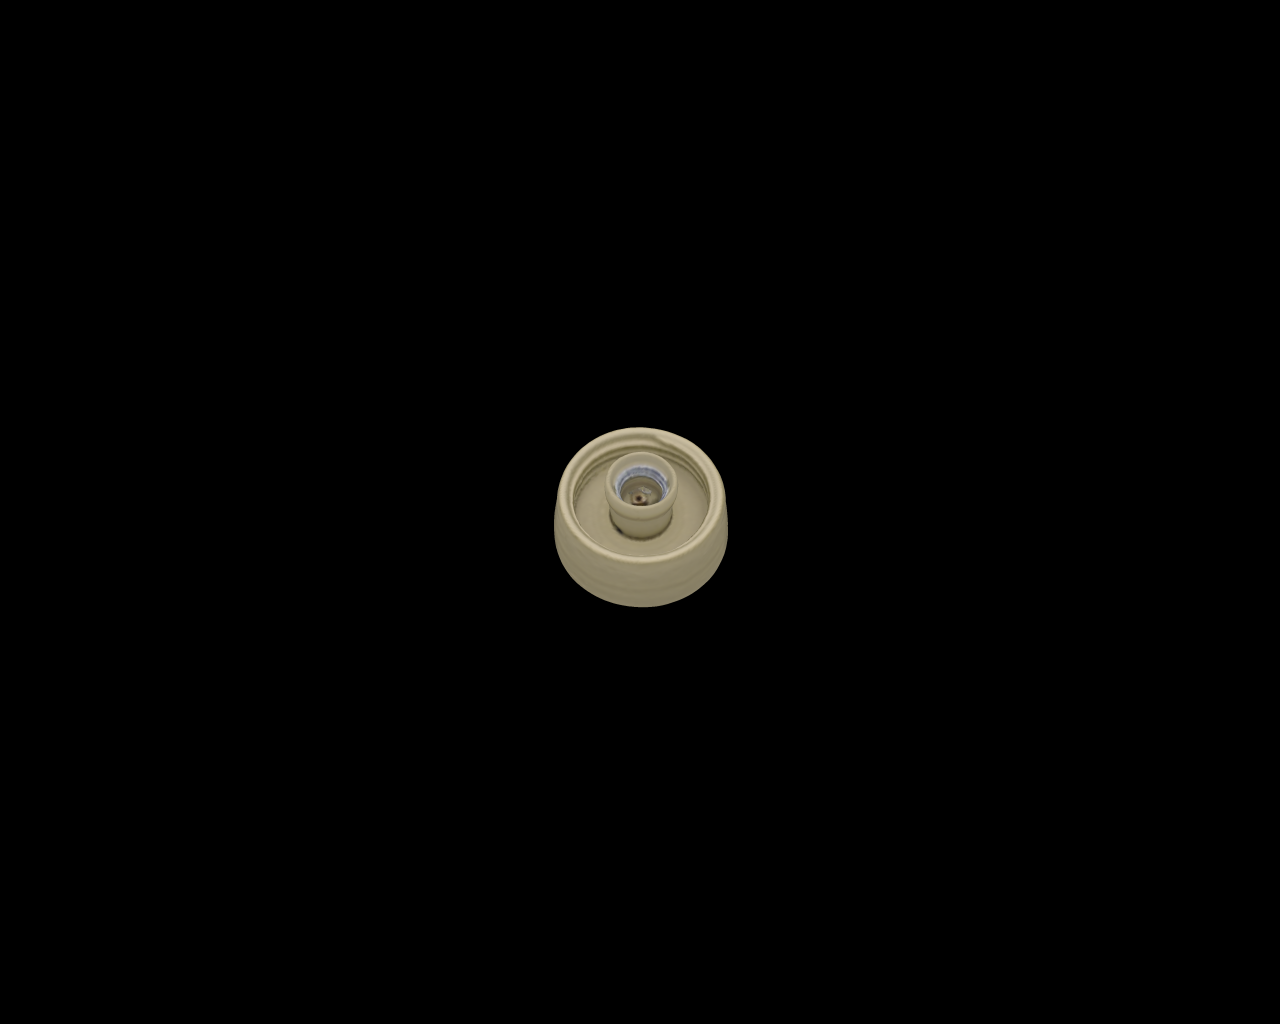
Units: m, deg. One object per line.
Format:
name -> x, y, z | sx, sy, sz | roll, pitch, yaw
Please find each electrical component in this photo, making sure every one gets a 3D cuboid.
electrical component -> 0.001, -0.003, 0.650 | 0.108, 0.108, 0.060 | 0, -33, 0
